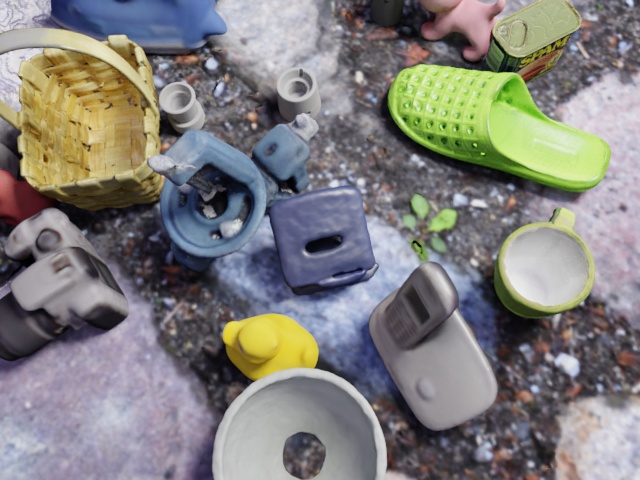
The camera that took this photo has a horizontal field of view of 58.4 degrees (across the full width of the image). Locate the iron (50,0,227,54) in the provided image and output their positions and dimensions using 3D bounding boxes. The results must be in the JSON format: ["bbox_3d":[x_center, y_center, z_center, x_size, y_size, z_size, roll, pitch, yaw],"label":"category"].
[{"bbox_3d":[-0.250,-0.328,0.731,0.258,0.141,0.118,1,71,3],"label":"iron"}]

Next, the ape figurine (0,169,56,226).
[{"bbox_3d":[-0.359,-0.055,0.671,0.078,0.092,0.076,-33,73,-8],"label":"ape figurine"}]

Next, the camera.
[{"bbox_3d":[-0.308,0.055,0.627,0.137,0.101,0.143,-36,73,-9],"label":"camera"}]

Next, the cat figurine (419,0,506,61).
[{"bbox_3d":[0.170,-0.300,0.712,0.127,0.118,0.067,28,75,12],"label":"cat figurine"}]

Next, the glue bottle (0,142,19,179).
[{"bbox_3d":[-0.406,-0.099,0.645,0.037,0.173,0.078,1,71,4],"label":"glue bottle"}]

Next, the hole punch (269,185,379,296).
[{"bbox_3d":[0.006,0.002,0.633,0.108,0.091,0.101,-14,71,-2],"label":"hole punch"}]

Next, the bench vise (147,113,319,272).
[{"bbox_3d":[-0.097,-0.077,0.597,0.121,0.220,0.207,27,75,12],"label":"bench vise"}]

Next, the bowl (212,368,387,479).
[{"bbox_3d":[-0.018,0.215,0.571,0.167,0.075,0.167,-1,71,3],"label":"bowl"}]

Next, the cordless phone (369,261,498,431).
[{"bbox_3d":[0.113,0.101,0.545,0.094,0.185,0.147,-30,72,-7],"label":"cordless phone"}]

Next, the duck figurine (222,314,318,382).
[{"bbox_3d":[-0.054,0.111,0.602,0.104,0.086,0.077,14,73,8],"label":"duck figurine"}]
